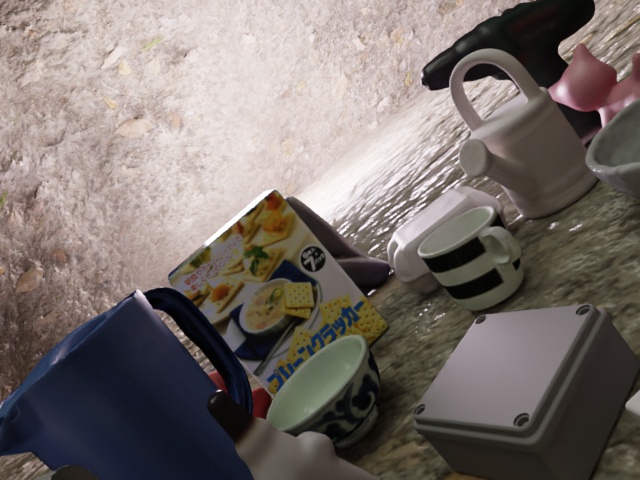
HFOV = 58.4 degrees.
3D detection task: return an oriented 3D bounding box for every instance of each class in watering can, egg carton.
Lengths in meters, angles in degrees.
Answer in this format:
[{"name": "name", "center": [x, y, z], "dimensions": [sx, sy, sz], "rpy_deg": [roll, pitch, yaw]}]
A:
[{"name": "watering can", "center": [0.218, -0.124, 0.643], "dimensions": [0.100, 0.194, 0.173], "rpy_deg": [-32, 14, 34]}, {"name": "egg carton", "center": [0.152, -0.003, 0.701], "dimensions": [0.150, 0.069, 0.107], "rpy_deg": [-38, 11, 5]}]

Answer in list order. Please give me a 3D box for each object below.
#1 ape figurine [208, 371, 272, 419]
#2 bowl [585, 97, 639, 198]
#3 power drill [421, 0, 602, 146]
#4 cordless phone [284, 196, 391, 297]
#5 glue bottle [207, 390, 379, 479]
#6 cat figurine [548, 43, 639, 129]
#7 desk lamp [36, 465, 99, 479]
[{"name": "ape figurine", "center": [-0.104, 0.195, 0.693], "dimensions": [0.076, 0.092, 0.077], "rpy_deg": [-46, 13, -28]}, {"name": "bowl", "center": [0.314, -0.082, 0.470], "dimensions": [0.167, 0.075, 0.167], "rpy_deg": [-38, 11, 9]}, {"name": "power drill", "center": [0.273, -0.203, 0.739], "dimensions": [0.229, 0.208, 0.075], "rpy_deg": [-39, 11, 1]}, {"name": "cordless phone", "center": [0.008, 0.003, 0.848], "dimensions": [0.094, 0.185, 0.147], "rpy_deg": [-42, 11, -12]}, {"name": "glue bottle", "center": [-0.004, 0.150, 0.332], "dimensions": [0.078, 0.173, 0.037], "rpy_deg": [-46, 13, -30]}, {"name": "cat figurine", "center": [0.338, -0.181, 0.675], "dimensions": [0.067, 0.118, 0.127], "rpy_deg": [-42, 11, -14]}, {"name": "desk lamp", "center": [-0.152, 0.254, 0.296], "dimensions": [0.203, 0.214, 0.118], "rpy_deg": [-40, 11, -3]}]
